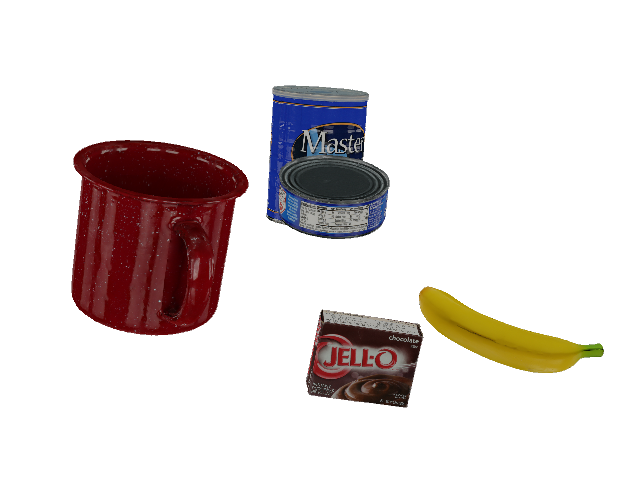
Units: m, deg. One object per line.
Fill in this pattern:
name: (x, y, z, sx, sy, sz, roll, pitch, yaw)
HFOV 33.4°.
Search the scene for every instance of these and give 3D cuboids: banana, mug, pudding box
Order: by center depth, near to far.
mug: (-0.085, 0.004, 0.571, 0.093, 0.081, 0.117, -3, 25, -32)
banana: (0.158, 0.085, 0.990, 0.198, 0.037, 0.069, 20, 15, 37)
pudding box: (0.047, 0.128, 1.157, 0.113, 0.090, 0.039, 7, 23, -7)

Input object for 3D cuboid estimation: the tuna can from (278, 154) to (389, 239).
tuna can: (0.010, -0.034, 0.827, 0.086, 0.034, 0.086, 3, 27, -2)

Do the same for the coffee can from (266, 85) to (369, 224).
coffee can: (-0.004, -0.091, 1.146, 0.103, 0.140, 0.103, 4, 12, -1)
